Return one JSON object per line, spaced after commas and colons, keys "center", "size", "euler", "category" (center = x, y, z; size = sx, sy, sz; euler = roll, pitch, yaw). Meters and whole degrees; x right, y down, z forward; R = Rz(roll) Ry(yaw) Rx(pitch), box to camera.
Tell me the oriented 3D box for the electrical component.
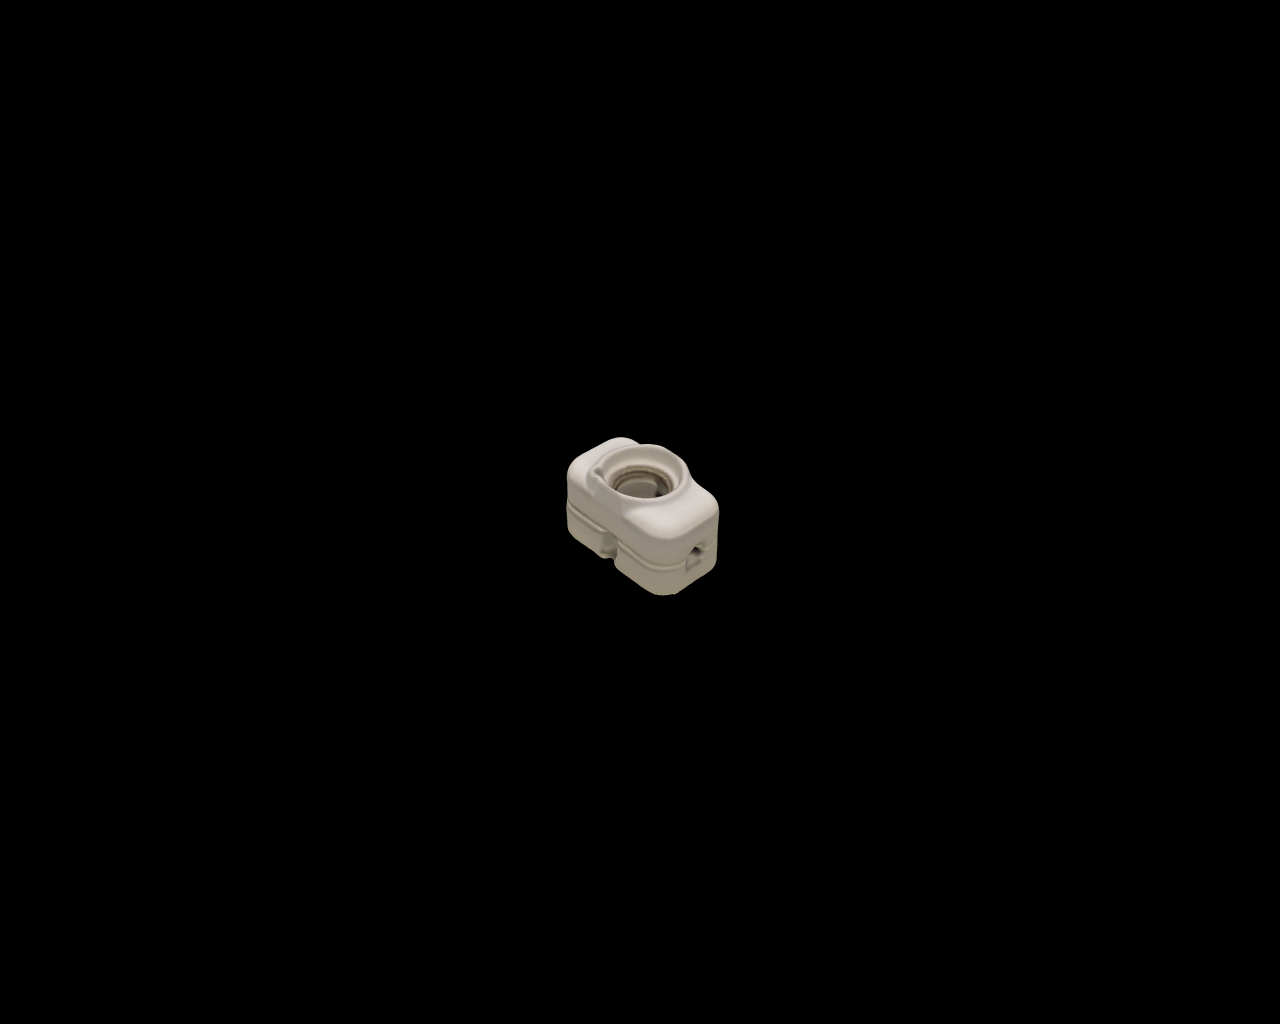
{"center": [0.001, -0.003, 0.650], "size": [0.054, 0.059, 0.095], "euler": [-31, 49, -31], "category": "electrical component"}
